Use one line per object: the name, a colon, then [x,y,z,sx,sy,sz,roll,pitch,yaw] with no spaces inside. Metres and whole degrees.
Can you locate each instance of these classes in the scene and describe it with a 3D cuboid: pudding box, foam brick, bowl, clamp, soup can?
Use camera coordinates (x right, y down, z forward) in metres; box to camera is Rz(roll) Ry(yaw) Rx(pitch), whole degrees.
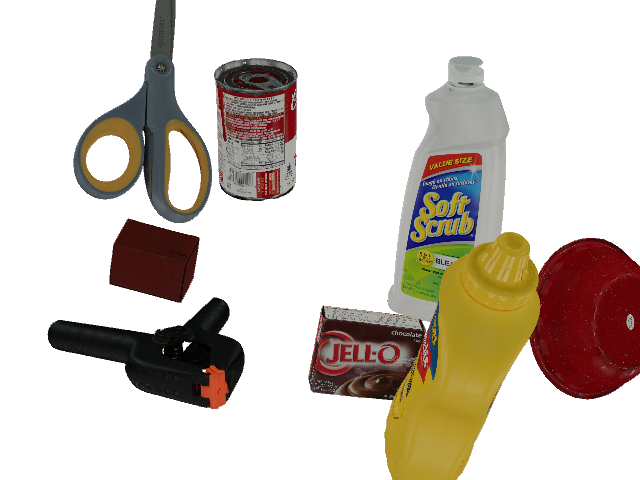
pudding box: [0.049,0.122,1.146,0.113,0.090,0.039,6,24,-8]
foam brick: [-0.168,0.020,1.081,0.078,0.051,0.053,15,33,2]
bowl: [0.282,0.078,1.044,0.161,0.162,0.055,0,0,-29]
clamp: [-0.114,0.088,0.880,0.164,0.036,0.210,-11,16,-32]
soup can: [-0.053,-0.092,0.892,0.068,0.102,0.068,1,31,-1]

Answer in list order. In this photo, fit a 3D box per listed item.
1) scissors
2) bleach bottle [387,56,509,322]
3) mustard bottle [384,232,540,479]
scissors: [-0.123,-0.103,0.698,0.096,0.202,0.016,-6,-20,-24]
bleach bottle: [0.118,-0.046,0.982,0.103,0.251,0.068,13,30,23]
mustard bottle: [0.086,0.066,0.633,0.058,0.096,0.192,18,-44,3]
